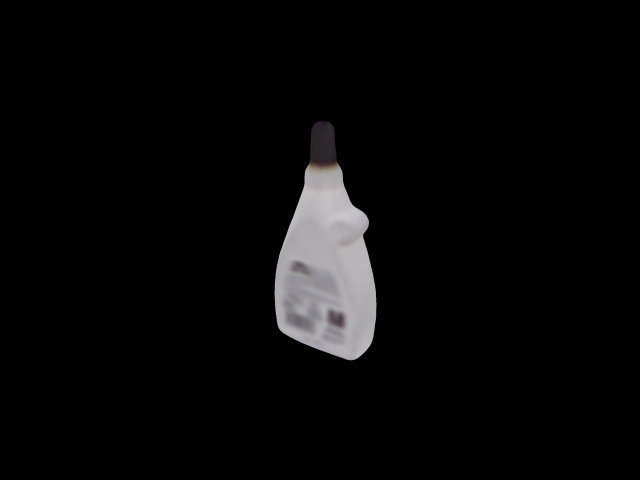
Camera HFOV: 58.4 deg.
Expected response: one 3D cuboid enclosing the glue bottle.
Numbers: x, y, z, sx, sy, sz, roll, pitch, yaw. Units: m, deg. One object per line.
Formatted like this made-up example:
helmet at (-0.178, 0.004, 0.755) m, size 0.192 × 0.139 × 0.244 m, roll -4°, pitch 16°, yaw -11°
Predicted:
glue bottle at (0.004, 0.001, 0.400) m, size 0.078 × 0.173 × 0.037 m, roll 18°, pitch 36°, yaw 27°
